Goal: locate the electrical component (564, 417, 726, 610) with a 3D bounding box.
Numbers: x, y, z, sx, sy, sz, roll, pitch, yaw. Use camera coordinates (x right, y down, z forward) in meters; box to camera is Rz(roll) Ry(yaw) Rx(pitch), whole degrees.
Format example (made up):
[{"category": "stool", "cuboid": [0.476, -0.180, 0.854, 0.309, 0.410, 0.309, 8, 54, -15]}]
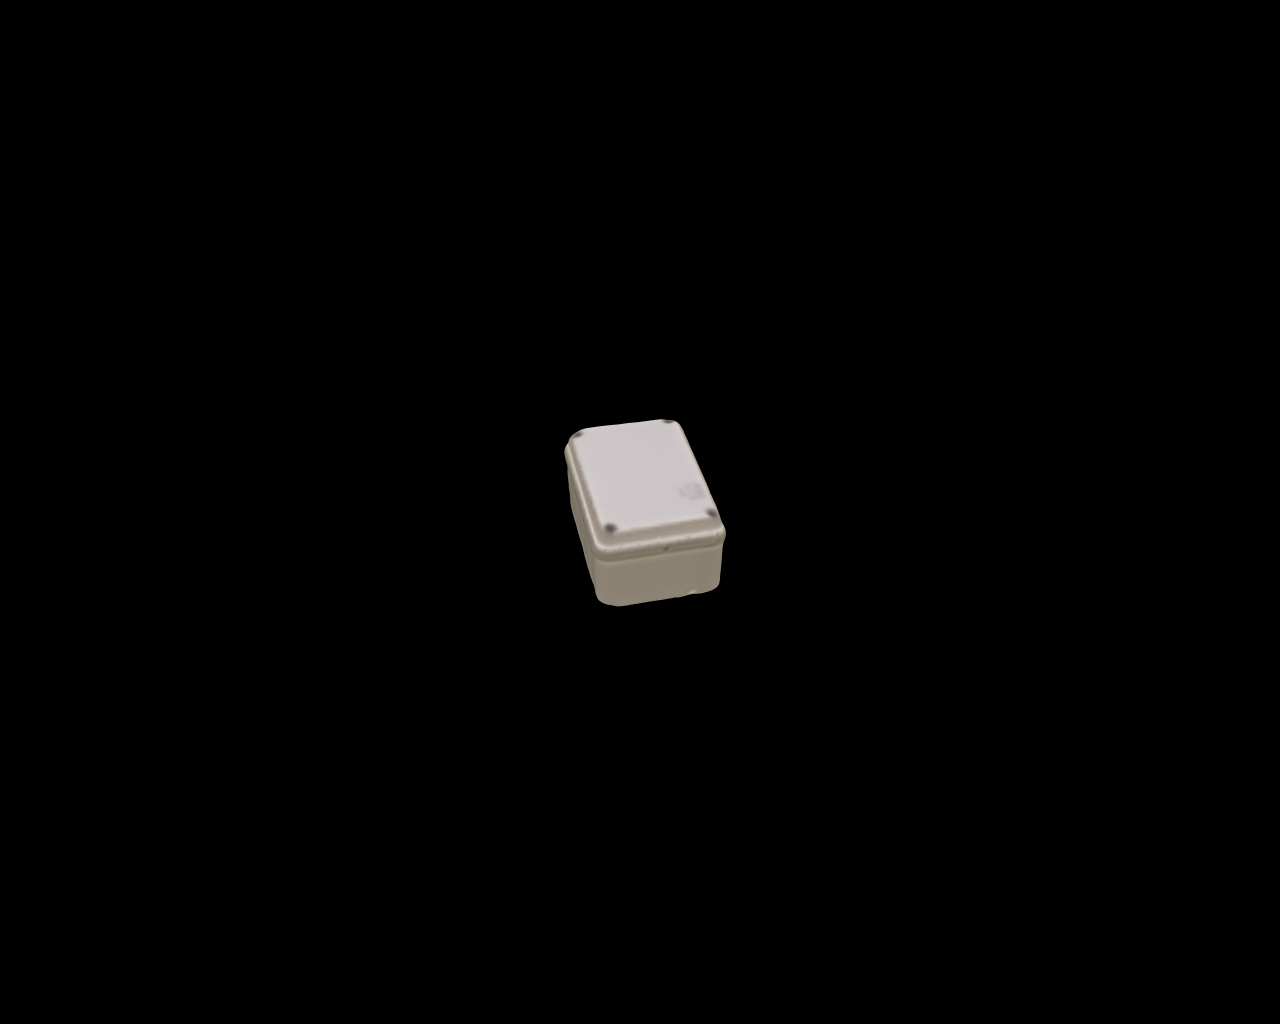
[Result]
[{"category": "electrical component", "cuboid": [0.001, -0.003, 0.650, 0.078, 0.057, 0.113, -8, 40, -10]}]
